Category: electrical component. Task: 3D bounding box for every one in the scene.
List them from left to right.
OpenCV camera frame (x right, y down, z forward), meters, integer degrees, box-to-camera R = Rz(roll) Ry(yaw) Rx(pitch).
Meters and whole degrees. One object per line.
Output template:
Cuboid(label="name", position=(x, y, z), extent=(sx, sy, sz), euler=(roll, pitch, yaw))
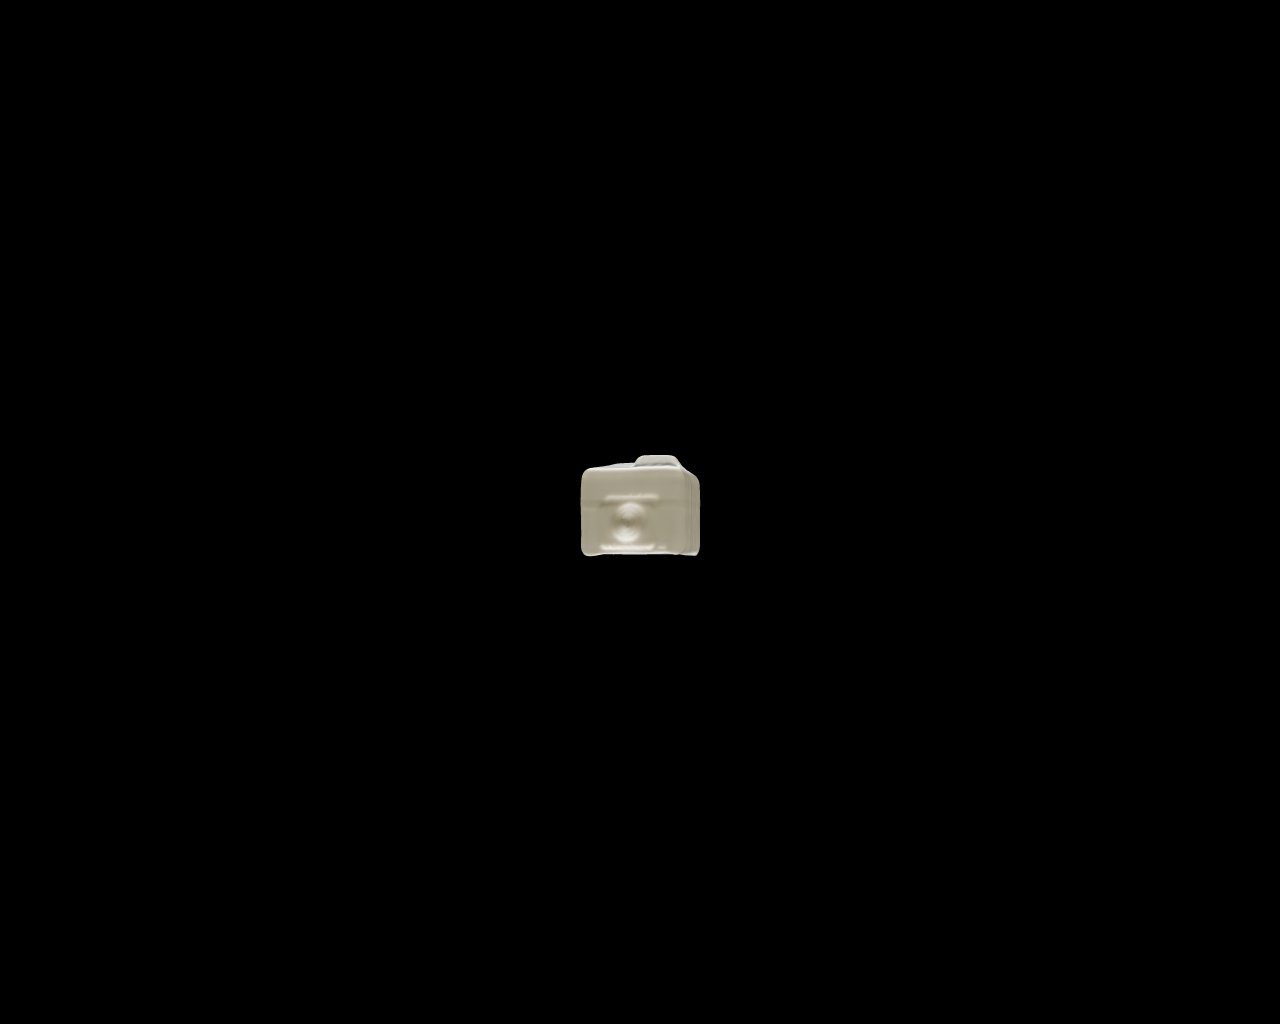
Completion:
Cuboid(label="electrical component", position=(0.001, -0.003, 0.650), extent=(0.062, 0.061, 0.096), euler=(0, -2, 11))
